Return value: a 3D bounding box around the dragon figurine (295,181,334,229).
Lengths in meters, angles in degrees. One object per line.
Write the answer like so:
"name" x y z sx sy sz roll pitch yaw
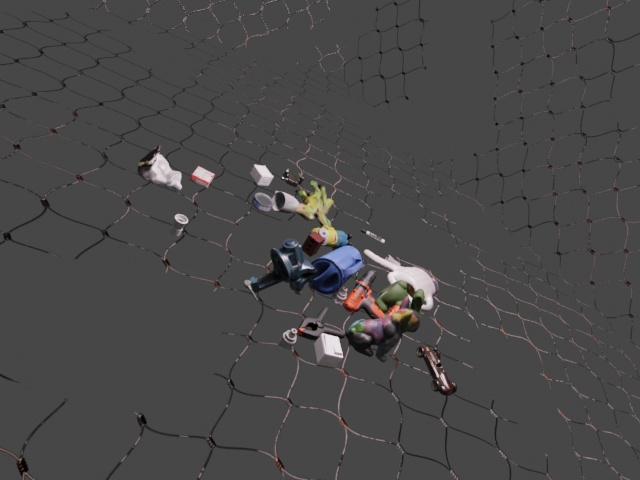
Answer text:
"dragon figurine" 0.007 -0.110 2.184 0.121 0.246 0.407 -26 -21 22

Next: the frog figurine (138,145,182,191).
"frog figurine" -0.569 -0.236 1.846 0.122 0.156 0.140 -31 34 3

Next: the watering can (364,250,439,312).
"watering can" 0.343 0.151 2.089 0.225 0.102 0.353 -5 46 -49
